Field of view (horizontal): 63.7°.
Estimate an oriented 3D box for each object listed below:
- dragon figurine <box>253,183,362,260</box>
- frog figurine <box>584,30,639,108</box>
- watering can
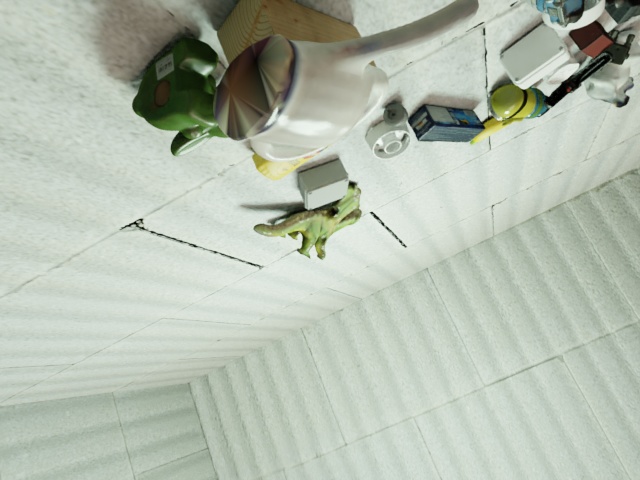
[{"bbox_3d":[0.004,-0.069,1.375,0.241,0.123,0.408,-46,159,11],"label":"dragon figurine"},{"bbox_3d":[0.695,-0.415,1.227,0.139,0.124,0.156,-40,130,-15],"label":"frog figurine"},{"bbox_3d":[0.010,-0.201,0.640,0.225,0.105,0.342,-2,155,-45],"label":"watering can"}]
